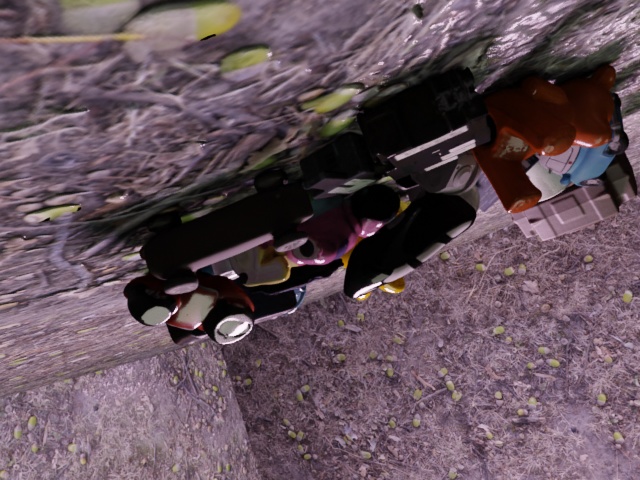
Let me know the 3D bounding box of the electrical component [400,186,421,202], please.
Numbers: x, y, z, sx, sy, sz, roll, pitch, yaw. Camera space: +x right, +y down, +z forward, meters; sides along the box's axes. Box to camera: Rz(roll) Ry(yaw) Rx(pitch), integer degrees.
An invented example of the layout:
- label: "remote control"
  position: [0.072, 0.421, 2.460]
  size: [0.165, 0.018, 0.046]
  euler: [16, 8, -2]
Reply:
- label: "electrical component"
  position: [0.166, -0.070, 0.872]
  size: [0.021, 0.063, 0.094]
  euler: [-14, 170, -32]

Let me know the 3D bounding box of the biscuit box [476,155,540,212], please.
- label: "biscuit box"
  position: [0.289, -0.104, 0.884]
  size: [0.059, 0.063, 0.202]
  euler: [-44, 171, -3]

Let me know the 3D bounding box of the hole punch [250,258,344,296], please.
- label: "hole punch"
  position: [-0.050, 0.018, 0.812]
  size: [0.142, 0.115, 0.092]
  euler: [-17, 178, -10]

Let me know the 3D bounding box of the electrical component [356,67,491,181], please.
- label: "electrical component"
  position: [0.110, -0.111, 0.546]
  size: [0.115, 0.058, 0.134]
  euler: [-20, 171, 15]

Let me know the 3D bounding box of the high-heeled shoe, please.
- label: "high-heeled shoe"
  position: [0.122, 0.003, 0.710]
  size: [0.248, 0.086, 0.145]
  euler: [-11, 139, -58]

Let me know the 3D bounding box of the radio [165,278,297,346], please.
- label: "radio"
  position: [-0.158, 0.090, 0.931]
  size: [0.229, 0.131, 0.073]
  euler: [-12, 167, -38]

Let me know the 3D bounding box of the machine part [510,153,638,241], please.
- label: "machine part"
  position: [0.451, -0.097, 0.972]
  size: [0.201, 0.087, 0.201]
  euler: [-26, -159, 35]

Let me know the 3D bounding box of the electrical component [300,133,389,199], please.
- label: "electrical component"
  position: [0.018, -0.077, 0.580]
  size: [0.075, 0.048, 0.119]
  euler: [-27, 168, 35]

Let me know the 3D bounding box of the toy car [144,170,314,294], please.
- label: "toy car"
  position: [-0.103, -0.008, 0.604]
  size: [0.202, 0.089, 0.053]
  euler: [-22, 165, 8]

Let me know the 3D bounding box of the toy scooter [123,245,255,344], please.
- label: "toy scooter"
  position: [-0.172, 0.062, 0.693]
  size: [0.183, 0.135, 0.075]
  euler: [21, 112, -43]

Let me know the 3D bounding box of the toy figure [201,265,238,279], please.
- label: "toy figure"
  position: [-0.123, 0.026, 0.876]
  size: [0.154, 0.057, 0.064]
  euler: [-18, -152, -21]

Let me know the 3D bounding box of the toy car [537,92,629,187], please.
- label: "toy car"
  position: [0.370, -0.141, 0.780]
  size: [0.103, 0.109, 0.161]
  euler: [-3, 164, 9]

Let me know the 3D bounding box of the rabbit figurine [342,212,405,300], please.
- label: "rabbit figurine"
  position: [0.070, 0.014, 0.869]
  size: [0.122, 0.162, 0.173]
  euler: [-13, 179, 23]

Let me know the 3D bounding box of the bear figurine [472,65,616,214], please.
- label: "bear figurine"
  position: [0.273, -0.122, 0.611]
  size: [0.196, 0.132, 0.120]
  euler: [-9, 140, -22]

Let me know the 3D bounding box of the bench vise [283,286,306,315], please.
- label: "bench vise"
  position: [-0.120, 0.121, 1.222]
  size: [0.224, 0.129, 0.240]
  euler: [-23, 163, 11]

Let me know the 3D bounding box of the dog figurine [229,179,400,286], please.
- label: "dog figurine"
  position: [0.003, -0.017, 0.728]
  size: [0.191, 0.108, 0.219]
  euler: [-27, 170, 35]
